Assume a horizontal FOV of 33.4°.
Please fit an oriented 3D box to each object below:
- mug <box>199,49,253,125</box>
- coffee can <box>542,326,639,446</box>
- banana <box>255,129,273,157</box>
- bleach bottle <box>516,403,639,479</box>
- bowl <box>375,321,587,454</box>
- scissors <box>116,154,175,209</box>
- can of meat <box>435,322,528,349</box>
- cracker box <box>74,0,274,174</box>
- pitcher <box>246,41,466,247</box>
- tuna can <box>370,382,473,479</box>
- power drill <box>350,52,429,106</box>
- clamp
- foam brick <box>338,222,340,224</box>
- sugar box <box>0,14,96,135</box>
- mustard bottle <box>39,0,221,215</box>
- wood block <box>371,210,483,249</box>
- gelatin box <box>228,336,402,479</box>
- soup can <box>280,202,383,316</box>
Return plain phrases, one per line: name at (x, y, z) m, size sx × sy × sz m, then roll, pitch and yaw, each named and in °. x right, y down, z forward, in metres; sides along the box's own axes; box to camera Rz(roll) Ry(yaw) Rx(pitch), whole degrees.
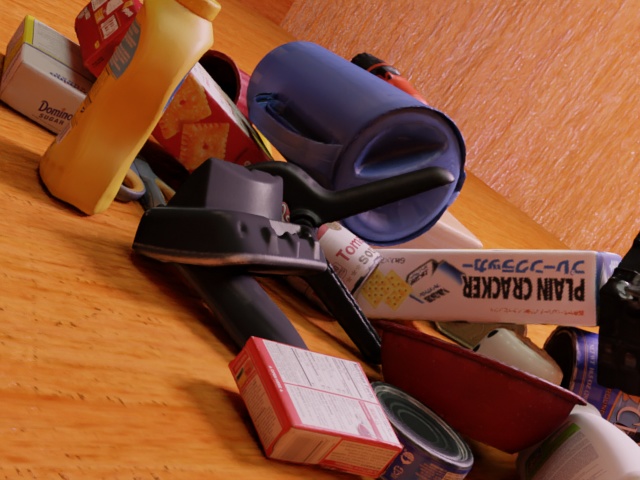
mug at (-0.131, -0.170, 1.270) m, size 0.117 × 0.093 × 0.081 m, roll 0°, pitch -6°, yaw 20°
coffee can at (0.278, 0.144, 0.983) m, size 0.140 × 0.103 × 0.103 m, roll 15°, pitch 14°, yaw -6°
banana at (-0.040, -0.056, 1.100) m, size 0.198 × 0.069 × 0.037 m, roll 40°, pitch -30°, yaw 45°
bleach bottle at (0.187, 0.164, 0.744) m, size 0.068 × 0.103 × 0.250 m, roll 43°, pitch 11°, yaw -3°
bowl at (0.106, 0.112, 0.772) m, size 0.162 × 0.055 × 0.162 m, roll 22°, pitch -6°, yaw 2°
scissors at (-0.167, -0.067, 0.899) m, size 0.096 × 0.016 × 0.202 m, roll 24°, pitch 15°, yaw -42°
can of meat at (0.159, 0.075, 1.138) m, size 0.102 × 0.057 × 0.084 m, roll 31°, pitch 10°, yaw -20°
cracker box at (-0.129, -0.126, 0.981) m, size 0.213 × 0.072 × 0.164 m, roll 49°, pitch 5°, yaw -29°
pitcher at (0.013, -0.106, 1.005) m, size 0.243 × 0.145 × 0.149 m, roll 45°, pitch -14°, yaw 52°
tuna can at (0.056, 0.130, 0.686) m, size 0.086 × 0.034 × 0.086 m, roll 33°, pitch 12°, yaw -8°
power drill at (0.039, -0.129, 1.293) m, size 0.057 × 0.188 × 0.184 m, roll 27°, pitch 16°, yaw -29°
clamp at (-0.011, 0.004, 0.855) m, size 0.210 × 0.164 × 0.036 m, roll 12°, pitch 2°, yaw 5°
foam brick at (-0.006, 0.001, 0.983) m, size 0.078 × 0.051 × 0.052 m, roll 40°, pitch 13°, yaw 26°
sugar box at (-0.232, -0.140, 0.945) m, size 0.093 × 0.048 × 0.176 m, roll 31°, pitch 15°, yaw -23°
mustard bottle at (-0.128, -0.115, 0.760) m, size 0.058 × 0.192 × 0.096 m, roll 31°, pitch 12°, yaw -19°
wood block at (0.068, -0.015, 1.161) m, size 0.205 × 0.090 × 0.091 m, roll 25°, pitch 16°, yaw -40°
gelatin box at (-0.003, 0.099, 0.627) m, size 0.089 × 0.030 × 0.073 m, roll 19°, pitch 28°, yaw -38°
soup can at (-0.006, 0.011, 0.907) m, size 0.102 × 0.068 × 0.068 m, roll 37°, pitch 12°, yaw 6°
